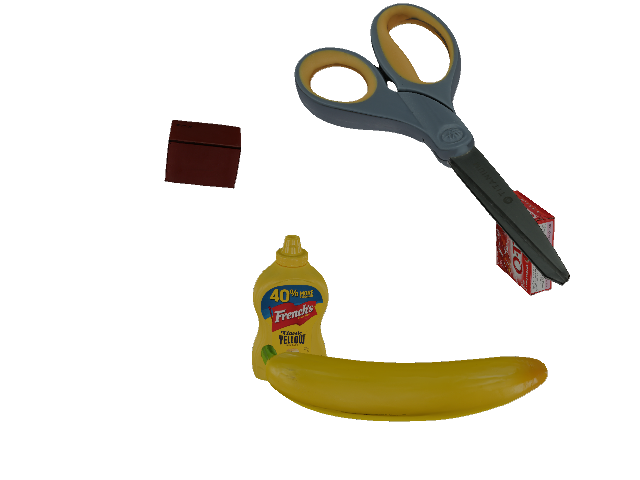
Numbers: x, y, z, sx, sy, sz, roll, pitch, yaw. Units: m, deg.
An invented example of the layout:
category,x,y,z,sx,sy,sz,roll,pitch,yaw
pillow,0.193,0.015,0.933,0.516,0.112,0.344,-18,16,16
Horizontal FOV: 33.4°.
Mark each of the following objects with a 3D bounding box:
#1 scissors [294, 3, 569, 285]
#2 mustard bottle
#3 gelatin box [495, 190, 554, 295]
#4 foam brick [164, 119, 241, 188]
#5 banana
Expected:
category,x,y,z,sx,sy,sz,roll,pitch,yaw
scissors,0.043,-0.047,0.515,0.096,0.202,0.016,-13,-41,2
mustard bottle,-0.038,0.085,1.365,0.096,0.192,0.058,-1,20,-7
gelatin box,0.214,0.001,1.122,0.030,0.089,0.073,-14,30,-16
foam brick,-0.127,-0.094,1.157,0.078,0.051,0.053,6,30,-6
banana,0.045,0.090,0.695,0.198,0.037,0.069,4,32,15
